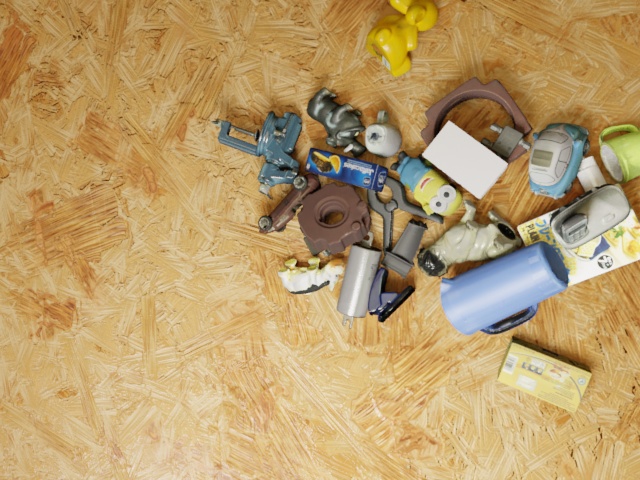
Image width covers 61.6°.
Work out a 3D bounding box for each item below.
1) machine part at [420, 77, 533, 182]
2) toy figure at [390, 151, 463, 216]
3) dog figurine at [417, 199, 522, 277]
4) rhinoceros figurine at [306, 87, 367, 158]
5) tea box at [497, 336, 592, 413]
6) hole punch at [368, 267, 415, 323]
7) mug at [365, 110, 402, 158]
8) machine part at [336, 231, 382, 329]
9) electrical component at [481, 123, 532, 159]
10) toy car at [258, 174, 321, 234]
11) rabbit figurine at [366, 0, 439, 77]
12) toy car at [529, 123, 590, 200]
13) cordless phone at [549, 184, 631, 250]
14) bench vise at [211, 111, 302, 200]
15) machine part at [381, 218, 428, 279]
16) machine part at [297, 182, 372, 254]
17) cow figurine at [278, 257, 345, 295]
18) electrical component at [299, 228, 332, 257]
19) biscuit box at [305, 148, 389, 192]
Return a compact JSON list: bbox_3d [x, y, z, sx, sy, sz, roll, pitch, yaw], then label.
[{"bbox_3d":[0.344,-0.237,1.191,0.201,0.087,0.201,-35,82,18],"label":"machine part"},{"bbox_3d":[0.248,-0.131,1.233,0.180,0.089,0.082,45,133,23],"label":"toy figure"},{"bbox_3d":[0.333,0.027,1.215,0.172,0.121,0.190,31,129,-1],"label":"dog figurine"},{"bbox_3d":[0.044,-0.282,1.303,0.190,0.073,0.112,46,105,13],"label":"rhinoceros figurine"},{"bbox_3d":[0.486,0.290,1.170,0.170,0.068,0.098,22,100,16],"label":"tea box"},{"bbox_3d":[0.151,0.128,1.255,0.092,0.142,0.116,41,91,12],"label":"hole punch"},{"bbox_3d":[0.145,-0.248,1.250,0.081,0.107,0.109,11,98,17],"label":"mug"},{"bbox_3d":[0.095,0.097,1.298,0.079,0.079,0.243,16,97,18],"label":"machine part"},{"bbox_3d":[0.389,-0.202,1.120,0.094,0.021,0.063,33,103,15],"label":"electrical component"},{"bbox_3d":[-0.074,-0.083,1.344,0.053,0.089,0.202,46,105,16],"label":"toy car"},{"bbox_3d":[0.191,-0.487,1.216,0.173,0.162,0.122,-35,68,0],"label":"rabbit figurine"},{"bbox_3d":[0.482,-0.171,1.123,0.109,0.103,0.161,26,105,44],"label":"toy car"},{"bbox_3d":[0.510,-0.051,1.016,0.146,0.184,0.089,-34,74,18],"label":"cordless phone"},{"bbox_3d":[-0.156,-0.232,1.342,0.241,0.129,0.223,20,91,0],"label":"bench vise"},{"bbox_3d":[0.199,0.015,1.244,0.084,0.039,0.138,34,108,18],"label":"machine part"},{"bbox_3d":[0.032,-0.055,1.286,0.179,0.056,0.179,-7,61,12],"label":"machine part"},{"bbox_3d":[-0.012,0.096,1.337,0.168,0.068,0.098,-5,118,22],"label":"cow figurine"},{"bbox_3d":[-0.003,-0.002,1.346,0.078,0.045,0.102,-26,83,17],"label":"electrical component"},{"bbox_3d":[0.062,-0.169,1.284,0.203,0.059,0.062,20,99,32],"label":"biscuit box"}]
